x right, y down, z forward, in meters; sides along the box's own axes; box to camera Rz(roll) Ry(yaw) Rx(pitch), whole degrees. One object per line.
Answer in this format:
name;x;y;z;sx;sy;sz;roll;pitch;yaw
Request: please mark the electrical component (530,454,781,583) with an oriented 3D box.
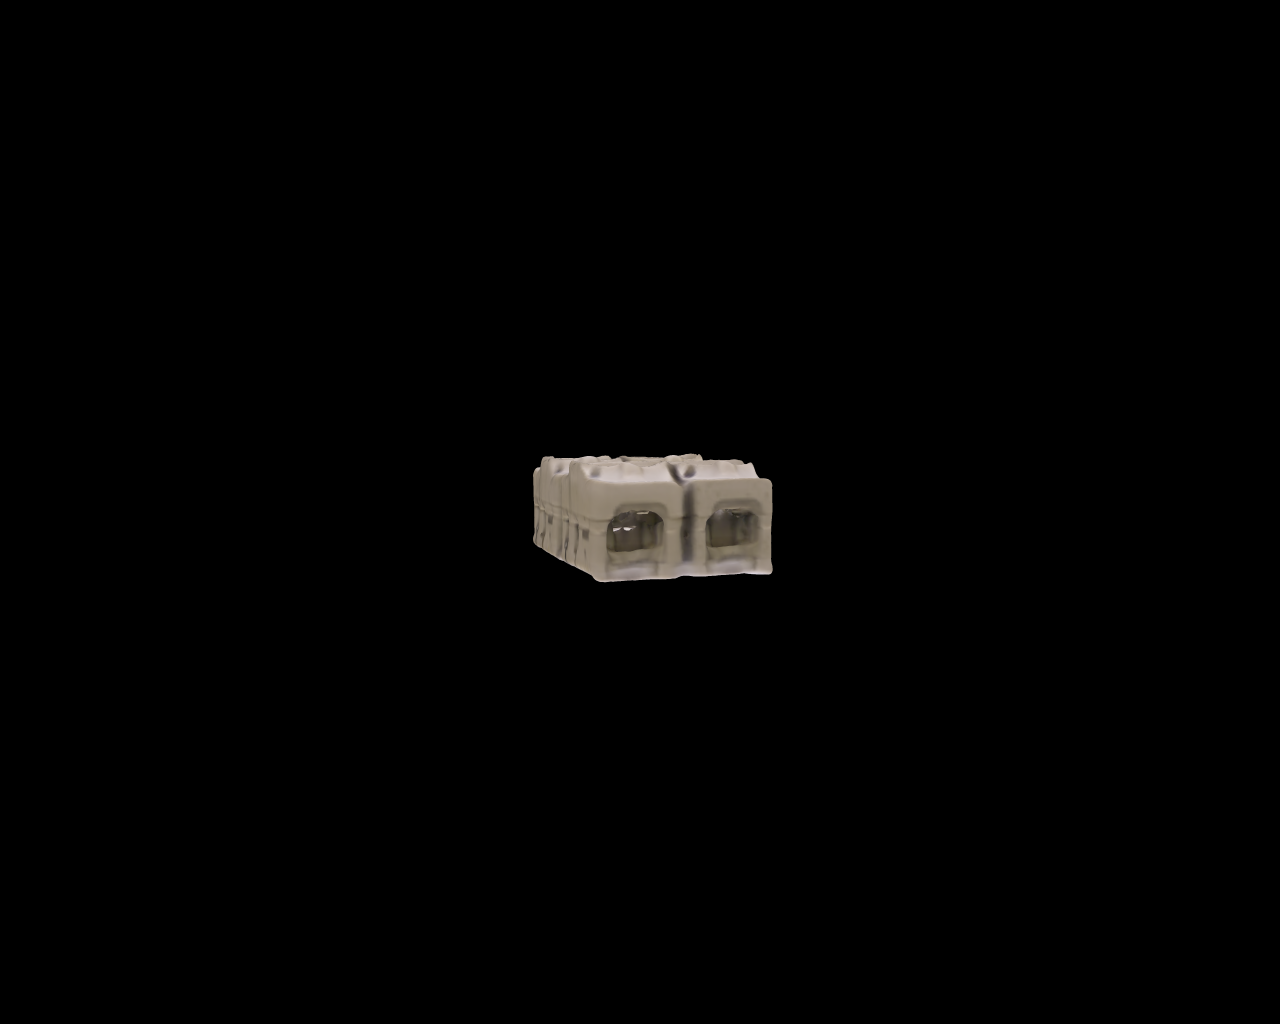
electrical component;0.001;-0.003;0.650;0.105;0.060;0.186;-1;5;-15
